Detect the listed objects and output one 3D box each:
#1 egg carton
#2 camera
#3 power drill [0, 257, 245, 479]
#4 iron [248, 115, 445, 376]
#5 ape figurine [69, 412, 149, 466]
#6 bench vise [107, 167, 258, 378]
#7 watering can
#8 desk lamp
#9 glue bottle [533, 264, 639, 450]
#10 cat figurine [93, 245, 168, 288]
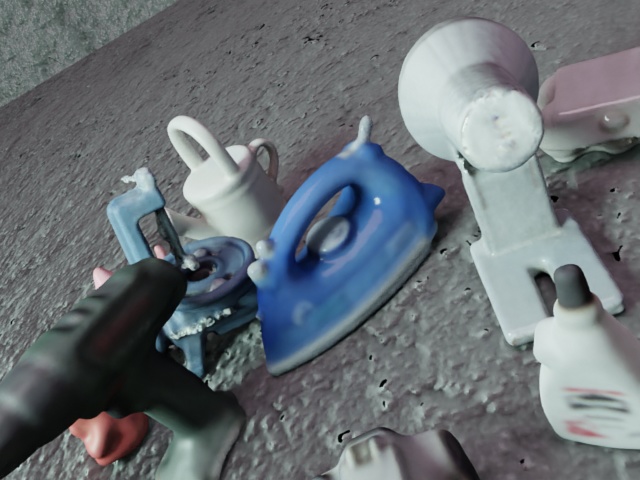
[{"bbox_3d":[0.291,-0.134,0.570,0.150,0.070,0.107,-9,43,31],"label":"egg carton"},{"bbox_3d":[0.042,0.202,0.357,0.143,0.101,0.136,-29,37,8],"label":"camera"},{"bbox_3d":[-0.162,0.139,0.494,0.075,0.209,0.230,-6,45,33],"label":"power drill"},{"bbox_3d":[0.005,0.002,0.576,0.259,0.142,0.118,-48,38,-18],"label":"iron"},{"bbox_3d":[-0.230,0.186,0.592,0.076,0.092,0.077,-25,37,12],"label":"ape figurine"},{"bbox_3d":[-0.157,0.048,0.583,0.121,0.220,0.208,17,60,47],"label":"bench vise"},{"bbox_3d":[-0.122,-0.067,0.707,0.100,0.195,0.173,-4,46,34],"label":"watering can"},{"bbox_3d":[0.151,-0.061,0.474,0.117,0.214,0.203,-24,38,14],"label":"desk lamp"},{"bbox_3d":[0.165,0.072,0.348,0.078,0.174,0.037,-8,44,31],"label":"glue bottle"},{"bbox_3d":[-0.219,0.065,0.698,0.067,0.118,0.128,12,56,44],"label":"cat figurine"}]
